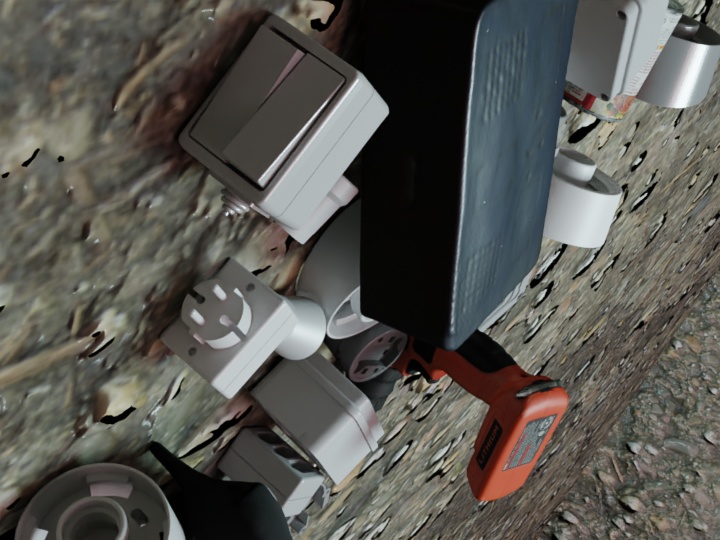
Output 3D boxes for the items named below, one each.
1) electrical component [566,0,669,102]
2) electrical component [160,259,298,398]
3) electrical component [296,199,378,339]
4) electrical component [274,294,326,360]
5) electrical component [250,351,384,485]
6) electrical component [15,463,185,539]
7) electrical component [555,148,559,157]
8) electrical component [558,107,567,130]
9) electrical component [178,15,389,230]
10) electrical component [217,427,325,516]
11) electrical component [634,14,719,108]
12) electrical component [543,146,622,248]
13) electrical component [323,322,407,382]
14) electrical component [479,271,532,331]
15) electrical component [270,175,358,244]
[{"bbox_3d":[0.174,-0.185,0.777,0.057,0.078,0.113,-49,159,-17],"label":"electrical component"},{"bbox_3d":[-0.082,0.029,0.634,0.065,0.047,0.076,-49,159,-9],"label":"electrical component"},{"bbox_3d":[0.000,0.000,0.769,0.099,0.064,0.099,-32,159,-14],"label":"electrical component"},{"bbox_3d":[-0.056,0.034,0.707,0.044,0.044,0.065,-54,154,5],"label":"electrical component"},{"bbox_3d":[-0.030,0.112,0.835,0.057,0.078,0.113,-45,159,-11],"label":"electrical component"},{"bbox_3d":[-0.155,0.166,0.641,0.099,0.099,0.064,-40,151,-28],"label":"electrical component"},{"bbox_3d":[0.114,-0.085,0.845,0.066,0.055,0.048,-50,159,-6],"label":"electrical component"},{"bbox_3d":[0.139,-0.117,0.873,0.040,0.040,0.046,-23,150,-53],"label":"electrical component"},{"bbox_3d":[-0.043,-0.068,0.536,0.096,0.062,0.061,-53,159,1],"label":"electrical component"},{"bbox_3d":[-0.080,0.173,0.847,0.076,0.066,0.047,-55,159,6],"label":"electrical component"},{"bbox_3d":[0.262,-0.189,0.931,0.099,0.099,0.064,-26,141,-50],"label":"electrical component"},{"bbox_3d":[0.173,-0.072,0.928,0.108,0.108,0.060,-18,135,-56],"label":"electrical component"},{"bbox_3d":[0.001,0.050,0.829,0.055,0.047,0.055,-30,149,-21],"label":"electrical component"},{"bbox_3d":[0.103,0.015,0.986,0.113,0.057,0.078,-38,155,-31],"label":"electrical component"},{"bbox_3d":[-0.031,-0.043,0.636,0.046,0.040,0.040,-48,160,3],"label":"electrical component"}]
